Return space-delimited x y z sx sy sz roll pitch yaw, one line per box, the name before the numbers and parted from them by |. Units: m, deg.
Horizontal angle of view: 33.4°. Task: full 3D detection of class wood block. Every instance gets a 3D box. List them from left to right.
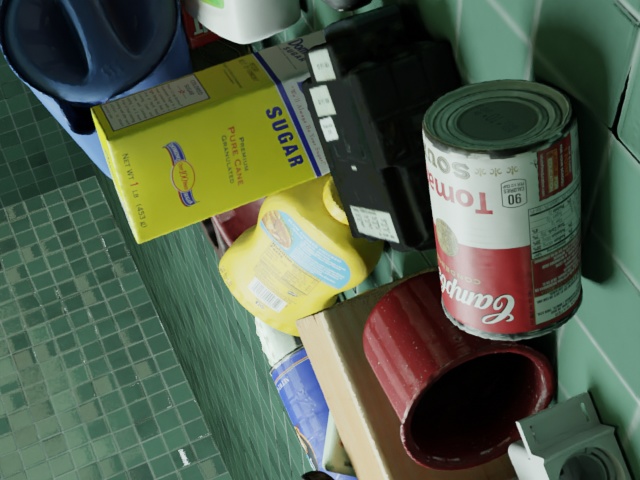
wood block | 0.067 0.132 0.732 0.091 0.090 0.206 150 99 -75

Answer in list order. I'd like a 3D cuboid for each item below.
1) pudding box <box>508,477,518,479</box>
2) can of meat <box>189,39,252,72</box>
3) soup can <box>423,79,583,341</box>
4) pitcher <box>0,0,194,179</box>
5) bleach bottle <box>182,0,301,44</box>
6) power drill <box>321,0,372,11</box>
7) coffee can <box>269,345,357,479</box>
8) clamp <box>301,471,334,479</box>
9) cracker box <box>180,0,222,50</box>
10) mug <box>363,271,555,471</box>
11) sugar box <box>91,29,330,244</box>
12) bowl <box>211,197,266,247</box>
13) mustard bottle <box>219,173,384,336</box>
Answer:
pudding box | 0.096 0.176 0.637 0.090 0.113 0.039 133 118 -75
can of meat | -0.092 -0.149 0.999 0.084 0.057 0.102 -156 46 -74
soup can | 0.085 -0.014 0.491 0.069 0.068 0.102 -130 24 -53
pitcher | -0.163 -0.140 0.882 0.145 0.149 0.243 44 170 12
bleach bottle | -0.072 -0.264 0.717 0.103 0.068 0.251 41 151 43
power drill | -0.059 -0.213 0.638 0.188 0.057 0.184 -3 117 46
coffee can | 0.033 0.149 0.861 0.103 0.102 0.140 104 143 -68
clamp | 0.052 0.275 0.791 0.164 0.209 0.036 -68 17 1
cracker box | -0.117 -0.289 0.853 0.214 0.072 0.164 82 162 -48
mug | 0.083 0.077 0.623 0.117 0.093 0.081 33 -163 -37
sugar box | -0.053 -0.070 0.707 0.093 0.176 0.048 81 164 -44
bowl | -0.044 -0.026 0.954 0.162 0.055 0.162 45 157 25
mustard bottle | -0.005 0.001 0.808 0.096 0.058 0.192 41 143 0
